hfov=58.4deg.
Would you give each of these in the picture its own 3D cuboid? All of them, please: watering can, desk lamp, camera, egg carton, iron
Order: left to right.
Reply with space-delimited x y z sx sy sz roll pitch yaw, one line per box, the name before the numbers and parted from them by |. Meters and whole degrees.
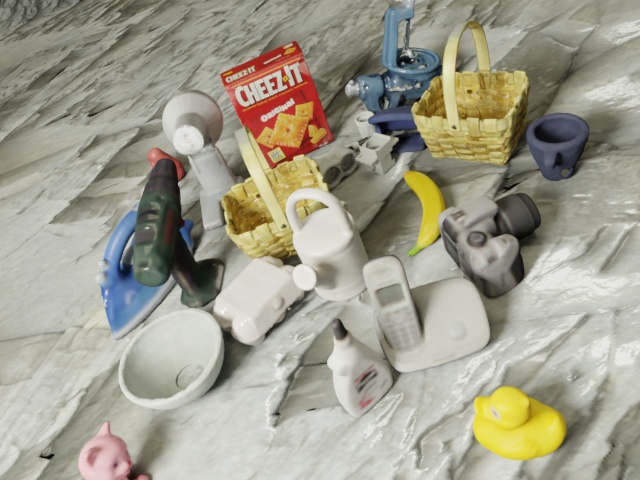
iron | -0.332 0.034 1.022 0.118 0.142 0.258 1 48 24
desk lamp | -0.224 -0.166 1.119 0.118 0.214 0.203 -22 43 2
egg carton | -0.095 0.095 0.912 0.107 0.070 0.150 22 59 38
watering can | 0.010 0.003 0.865 0.100 0.194 0.172 -15 44 10
camera | 0.260 -0.013 0.842 0.137 0.101 0.143 -27 43 -3

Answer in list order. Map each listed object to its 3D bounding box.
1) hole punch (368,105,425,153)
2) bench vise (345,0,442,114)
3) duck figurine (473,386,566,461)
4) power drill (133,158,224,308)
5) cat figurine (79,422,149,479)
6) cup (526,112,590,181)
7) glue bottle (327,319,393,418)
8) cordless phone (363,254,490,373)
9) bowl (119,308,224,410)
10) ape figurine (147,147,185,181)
hole punch | 0.154 -0.231 1.111 0.108 0.091 0.101 0 48 24
bench vise | 0.149 -0.355 1.140 0.207 0.220 0.121 -36 44 -13
duck figurine | 0.225 0.201 0.656 0.104 0.086 0.077 -1 47 22
power drill | -0.239 0.005 0.960 0.075 0.209 0.229 -12 44 12
cat figurine | -0.287 0.311 0.745 0.067 0.118 0.128 9 52 30
cup | 0.377 -0.132 0.914 0.091 0.095 0.118 7 51 29
glue bottle | 0.042 0.153 0.719 0.078 0.173 0.037 -43 46 -19
cordless phone | 0.135 0.081 0.741 0.147 0.185 0.094 -20 43 4
bowl | -0.211 0.190 0.864 0.167 0.075 0.167 -12 44 12
ape figurine | -0.347 -0.166 1.262 0.076 0.092 0.078 -10 44 14
